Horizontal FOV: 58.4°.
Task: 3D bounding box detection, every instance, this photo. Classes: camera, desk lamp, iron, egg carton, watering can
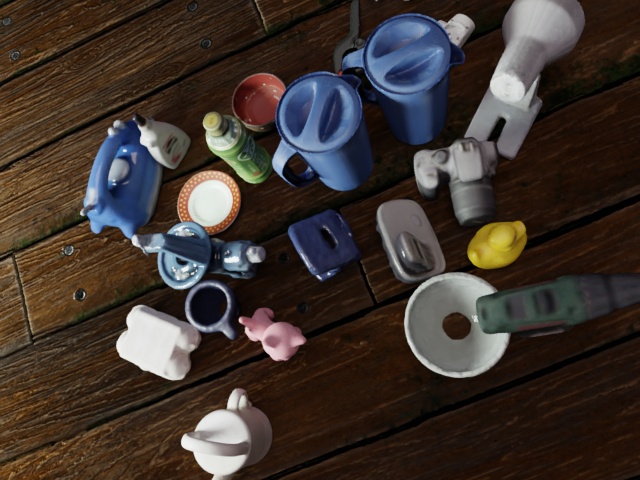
[{"bbox_3d":[0.238,-0.095,0.973,0.143,0.101,0.137,-10,75,10],"label":"camera"},{"bbox_3d":[0.328,-0.267,0.933,0.117,0.214,0.203,25,84,17],"label":"desk lamp"},{"bbox_3d":[-0.386,-0.140,1.101,0.118,0.142,0.258,8,79,14],"label":"iron"},{"bbox_3d":[-0.294,0.187,1.045,0.150,0.069,0.107,18,82,16],"label":"egg carton"},{"bbox_3d":[-0.151,0.330,0.915,0.100,0.194,0.173,-12,75,10],"label":"watering can"}]

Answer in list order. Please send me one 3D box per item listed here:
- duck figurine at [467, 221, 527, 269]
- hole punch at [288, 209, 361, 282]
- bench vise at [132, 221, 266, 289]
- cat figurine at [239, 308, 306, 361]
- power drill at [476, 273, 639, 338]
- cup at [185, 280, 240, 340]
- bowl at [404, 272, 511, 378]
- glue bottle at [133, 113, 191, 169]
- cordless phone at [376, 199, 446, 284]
[{"bbox_3d":[0.294,0.002,0.946,0.104,0.086,0.077,-29,73,5],"label":"duck figurine"},{"bbox_3d":[0.009,0.004,1.007,0.101,0.091,0.108,-32,73,4],"label":"hole punch"},{"bbox_3d":[-0.208,0.010,0.986,0.207,0.220,0.121,-19,74,8],"label":"bench vise"},{"bbox_3d":[-0.081,0.163,0.977,0.127,0.118,0.067,27,85,17],"label":"cat figurine"},{"bbox_3d":[0.347,0.097,0.849,0.229,0.209,0.075,-12,75,10],"label":"power drill"},{"bbox_3d":[-0.171,0.130,1.017,0.091,0.095,0.117,-42,72,1],"label":"cup"},{"bbox_3d":[0.224,0.140,0.937,0.167,0.075,0.167,-3,77,12],"label":"bowl"},{"bbox_3d":[-0.305,-0.196,1.079,0.037,0.173,0.078,23,83,17],"label":"glue bottle"},{"bbox_3d":[0.141,-0.008,0.931,0.094,0.185,0.147,-25,73,6],"label":"cordless phone"}]
